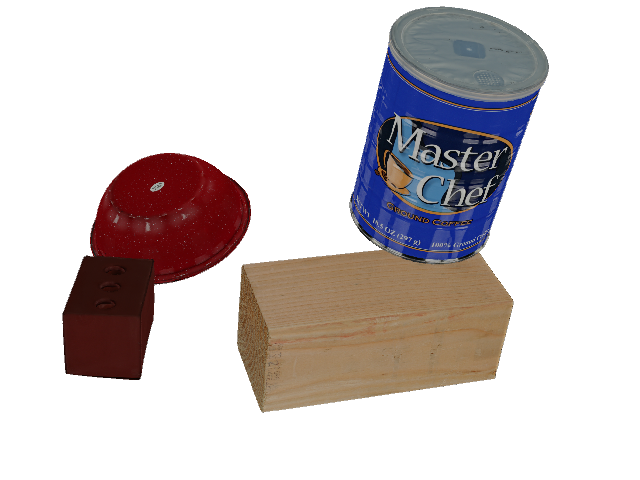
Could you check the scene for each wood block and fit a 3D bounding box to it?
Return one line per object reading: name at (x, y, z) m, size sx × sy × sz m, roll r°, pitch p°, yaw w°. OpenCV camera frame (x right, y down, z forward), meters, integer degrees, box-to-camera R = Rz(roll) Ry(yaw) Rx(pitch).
wood block at (0.042, 0.070, 0.892) m, size 0.205 × 0.090 × 0.091 m, roll -6°, pitch 36°, yaw -17°

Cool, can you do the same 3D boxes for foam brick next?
foam brick at (-0.146, 0.053, 0.742) m, size 0.053 × 0.051 × 0.078 m, roll 4°, pitch 29°, yaw -4°

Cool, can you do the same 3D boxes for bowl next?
bowl at (-0.151, -0.034, 1.026) m, size 0.162 × 0.162 × 0.055 m, roll 0°, pitch -44°, yaw 12°

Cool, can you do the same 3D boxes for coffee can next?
coffee can at (0.082, -0.069, 0.715) m, size 0.102 × 0.140 × 0.103 m, roll 7°, pitch 40°, yaw -6°
